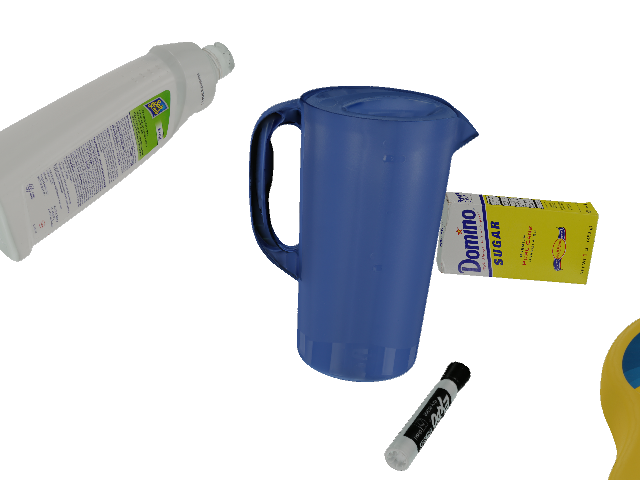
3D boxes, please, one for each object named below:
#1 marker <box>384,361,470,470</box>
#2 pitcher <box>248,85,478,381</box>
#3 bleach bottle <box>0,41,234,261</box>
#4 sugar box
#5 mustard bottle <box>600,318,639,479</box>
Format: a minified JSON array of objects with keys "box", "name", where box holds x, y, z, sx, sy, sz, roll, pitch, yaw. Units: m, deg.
[{"box":[0.080,0.123,0.769,0.020,0.020,0.120,0,25,32],"name":"marker"},{"box":[0.030,-0.008,0.917,0.149,0.243,0.144,22,25,40],"name":"pitcher"},{"box":[-0.175,-0.091,0.896,0.250,0.102,0.068,-37,63,-26],"name":"bleach bottle"},{"box":[0.230,-0.003,1.257,0.176,0.093,0.048,3,22,-2],"name":"sugar box"},{"box":[0.189,0.087,0.532,0.096,0.058,0.191,5,40,11],"name":"mustard bottle"}]
